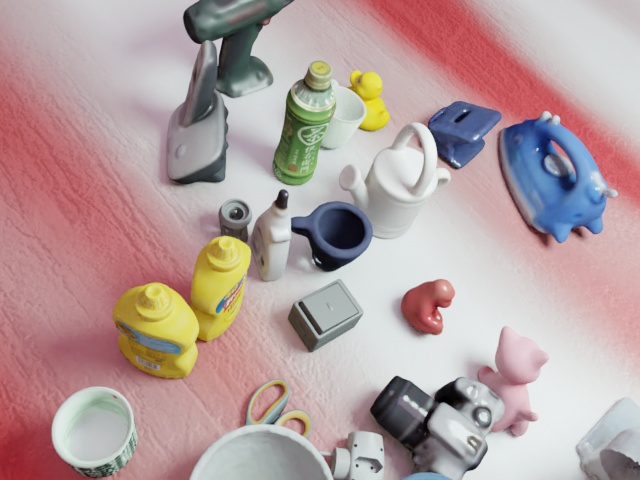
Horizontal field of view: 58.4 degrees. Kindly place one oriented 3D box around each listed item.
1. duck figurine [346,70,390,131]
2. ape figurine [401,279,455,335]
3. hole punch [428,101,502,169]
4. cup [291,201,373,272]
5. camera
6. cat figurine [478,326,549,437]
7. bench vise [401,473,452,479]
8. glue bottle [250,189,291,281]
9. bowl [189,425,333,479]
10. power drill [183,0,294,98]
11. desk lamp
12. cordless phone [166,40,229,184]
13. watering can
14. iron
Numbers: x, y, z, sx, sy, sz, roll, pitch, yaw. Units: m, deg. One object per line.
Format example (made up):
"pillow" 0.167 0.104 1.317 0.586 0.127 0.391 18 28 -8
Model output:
"duck figurine" 0.084 -0.249 0.994 0.078 0.086 0.104 -35 73 -28
"ape figurine" 0.161 0.087 0.813 0.076 0.092 0.078 30 58 5
"hole punch" 0.245 -0.197 1.002 0.101 0.091 0.109 41 59 11
"cup" 0.008 0.003 0.821 0.118 0.095 0.091 9 58 -9
"camera" 0.145 0.222 0.724 0.136 0.101 0.143 38 59 9
"cat figurine" 0.265 0.186 0.766 0.067 0.117 0.128 6 59 -10
"bench vise" 0.152 0.293 0.614 0.208 0.219 0.121 -24 68 -25
"glue bottle" -0.061 -0.014 0.767 0.037 0.173 0.078 -10 63 -19
"bowl" -0.068 0.298 0.641 0.167 0.074 0.167 6 59 -11
"power drill" -0.110 -0.338 0.924 0.230 0.208 0.075 -29 70 -27
"desk lamp" 0.417 0.260 0.705 0.204 0.213 0.118 -32 72 -28
"cordless phone" -0.175 -0.181 0.829 0.094 0.185 0.147 -1 61 -15
"watering can" 0.115 -0.088 0.843 0.173 0.194 0.101 -29 70 -27
"iron" 0.398 -0.131 0.972 0.119 0.141 0.258 -12 64 -20
